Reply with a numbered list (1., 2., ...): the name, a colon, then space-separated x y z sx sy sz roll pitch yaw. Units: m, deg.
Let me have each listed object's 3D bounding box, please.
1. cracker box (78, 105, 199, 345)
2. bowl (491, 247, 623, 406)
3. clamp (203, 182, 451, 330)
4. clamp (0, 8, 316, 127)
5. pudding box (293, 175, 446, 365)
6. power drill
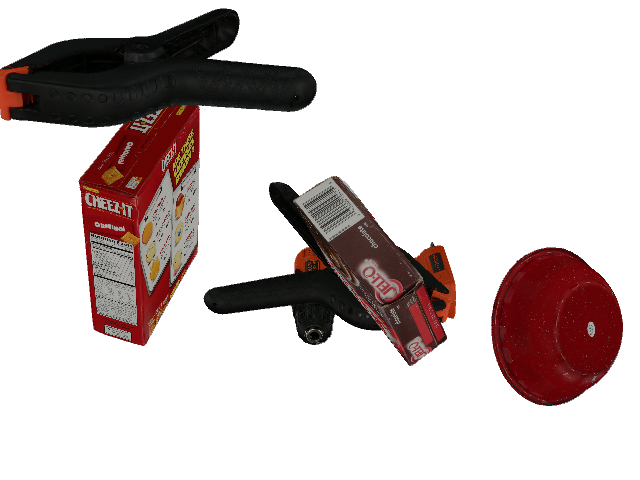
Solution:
1. cracker box: -0.189 -0.022 1.138 0.072 0.214 0.164 14 43 9
2. bowl: 0.249 0.087 1.064 0.161 0.162 0.055 0 -1 -31
3. clamp: 0.010 0.035 0.953 0.210 0.036 0.164 23 50 15
4. clamp: -0.099 -0.101 0.614 0.171 0.039 0.120 -6 27 -19
5. pudding box: 0.035 0.021 0.730 0.039 0.114 0.090 -33 -35 -4
6. power drill: 0.059 0.059 1.233 0.187 0.057 0.184 -2 28 0
